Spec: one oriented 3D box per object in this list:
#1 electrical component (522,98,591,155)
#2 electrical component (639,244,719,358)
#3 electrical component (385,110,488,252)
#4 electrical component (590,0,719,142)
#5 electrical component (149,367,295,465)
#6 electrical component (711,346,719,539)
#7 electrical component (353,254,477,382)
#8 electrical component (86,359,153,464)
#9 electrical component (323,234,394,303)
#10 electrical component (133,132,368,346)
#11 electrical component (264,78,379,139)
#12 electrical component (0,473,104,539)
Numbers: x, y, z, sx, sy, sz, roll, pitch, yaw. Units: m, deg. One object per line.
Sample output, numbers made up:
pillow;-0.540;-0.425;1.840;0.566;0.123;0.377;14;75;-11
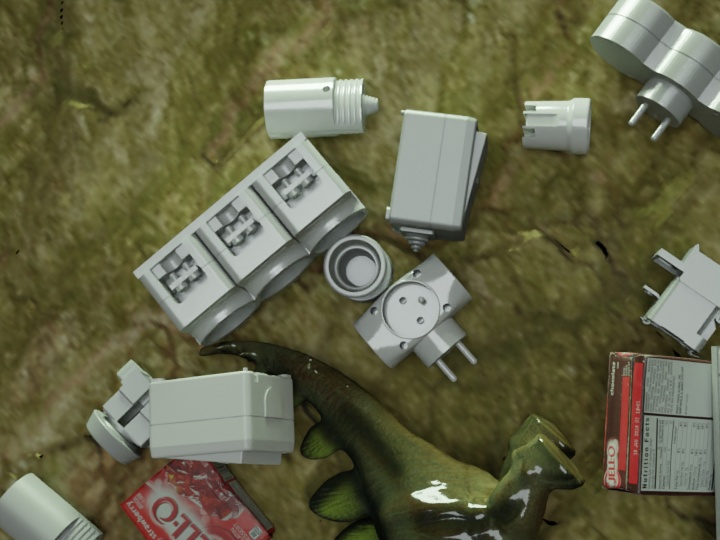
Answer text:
electrical component;0.142;-0.103;0.772;0.046;0.040;0.040;3;84;14
electrical component;0.232;0.022;0.745;0.081;0.042;0.063;35;93;11
electrical component;0.056;-0.059;0.767;0.061;0.062;0.096;8;85;8
electrical component;0.220;-0.126;0.757;0.138;0.052;0.073;37;90;10
electrical component;-0.099;0.104;0.734;0.096;0.062;0.061;-9;76;26
electrical component;0.288;0.142;0.689;0.105;0.060;0.186;4;83;-29
electrical component;0.049;0.043;0.765;0.077;0.044;0.079;-41;80;2
electrical component;-0.165;0.108;0.787;0.066;0.048;0.055;44;83;10
electrical component;0.000;0.000;0.771;0.045;0.055;0.045;-1;84;8
electrical component;-0.072;-0.018;0.765;0.150;0.089;0.061;-40;80;2
electrical component;-0.027;-0.120;0.793;0.081;0.043;0.043;-2;84;7
electrical component;-0.224;0.191;0.786;0.081;0.043;0.043;37;90;10
